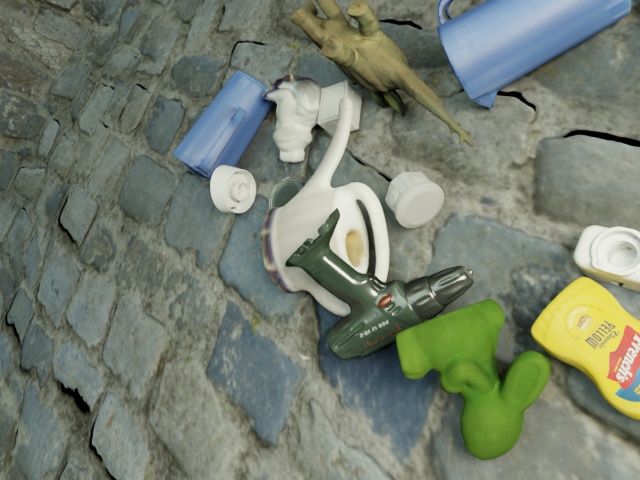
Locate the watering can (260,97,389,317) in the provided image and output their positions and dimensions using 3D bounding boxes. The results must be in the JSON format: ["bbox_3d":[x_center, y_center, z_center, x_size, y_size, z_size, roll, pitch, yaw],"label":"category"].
[{"bbox_3d":[0.003,-0.043,0.853,0.223,0.104,0.351,-15,78,32],"label":"watering can"}]

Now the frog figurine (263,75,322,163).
[{"bbox_3d":[-0.042,-0.240,1.033,0.136,0.124,0.159,-13,97,45],"label":"frog figurine"}]
